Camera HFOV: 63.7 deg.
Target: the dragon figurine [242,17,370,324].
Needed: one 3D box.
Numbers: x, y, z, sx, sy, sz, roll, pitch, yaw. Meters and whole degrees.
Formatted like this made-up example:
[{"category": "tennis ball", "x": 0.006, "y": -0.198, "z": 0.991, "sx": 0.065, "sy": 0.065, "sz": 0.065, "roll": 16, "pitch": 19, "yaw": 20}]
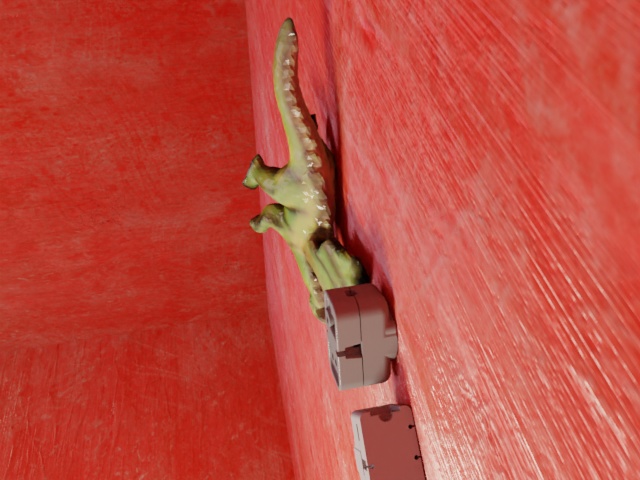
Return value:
[{"category": "dragon figurine", "x": 0.002, "y": -0.032, "z": 0.635, "sx": 0.247, "sy": 0.123, "sz": 0.400, "roll": 55, "pitch": 159, "yaw": 33}]
